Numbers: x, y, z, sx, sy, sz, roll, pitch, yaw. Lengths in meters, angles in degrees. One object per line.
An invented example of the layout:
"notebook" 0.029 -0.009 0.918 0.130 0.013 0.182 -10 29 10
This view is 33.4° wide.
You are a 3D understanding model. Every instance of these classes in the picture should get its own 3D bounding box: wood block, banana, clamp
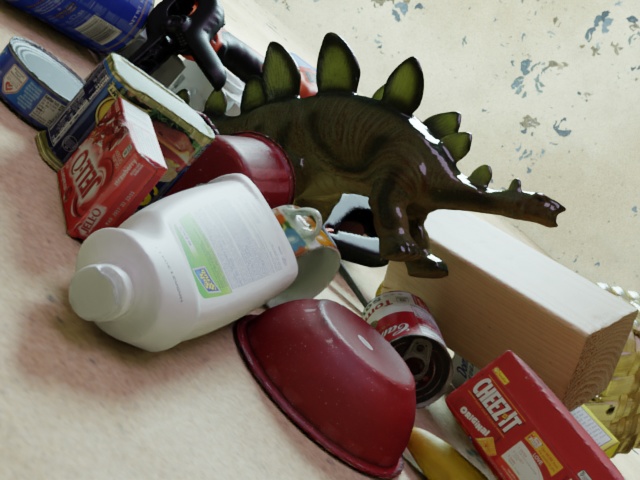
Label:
"wood block" 0.165 0.059 0.962 0.090 0.091 0.206 -17 40 -43
"banana" 0.123 0.207 0.750 0.069 0.037 0.198 35 14 -38
"clamp" -0.126 -0.193 1.022 0.039 0.120 0.171 76 26 -50
"clamp" 0.068 -0.024 1.163 0.209 0.036 0.165 -4 54 -37

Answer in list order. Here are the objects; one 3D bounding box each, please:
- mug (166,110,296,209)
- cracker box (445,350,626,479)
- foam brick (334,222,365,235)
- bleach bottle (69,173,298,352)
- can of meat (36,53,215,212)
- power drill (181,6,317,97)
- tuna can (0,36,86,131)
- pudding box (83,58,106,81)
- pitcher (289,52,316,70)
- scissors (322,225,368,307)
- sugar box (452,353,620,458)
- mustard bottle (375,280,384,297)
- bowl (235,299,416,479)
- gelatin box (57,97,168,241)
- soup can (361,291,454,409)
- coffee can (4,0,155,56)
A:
"mug" -0.083 -0.055 0.872 0.117 0.093 0.081 64 20 7
"cracker box" 0.196 0.200 0.816 0.164 0.072 0.213 54 2 41
"foam brick" 0.018 -0.034 1.222 0.078 0.051 0.053 47 11 19
"bleach bottle" -0.090 0.012 0.677 0.102 0.068 0.250 58 15 5
"can of meat" -0.140 -0.075 0.784 0.102 0.084 0.057 34 15 -36
"power drill" -0.087 -0.207 1.183 0.187 0.057 0.184 31 21 -23
"tuna can" -0.211 -0.115 0.819 0.086 0.034 0.086 40 12 -11
"pudding box" -0.168 -0.108 0.924 0.090 0.039 0.113 40 14 -17
"pitcher" 0.019 -0.134 1.401 0.243 0.144 0.149 42 -21 11
"scissors" -0.007 0.001 1.076 0.096 0.016 0.202 -12 -73 60
"sugar box" 0.198 0.160 1.019 0.048 0.093 0.176 -20 54 -27
"mustard bottle" 0.106 0.073 1.111 0.096 0.058 0.191 40 11 14
"bowl" 0.017 0.093 0.769 0.162 0.055 0.162 40 12 -11
"gelatin box" -0.140 -0.045 0.708 0.030 0.073 0.089 33 16 -31
"soup can" 0.072 0.092 0.916 0.068 0.068 0.102 39 12 -16
"coffee can" -0.243 -0.254 1.035 0.140 0.103 0.103 26 21 -54
